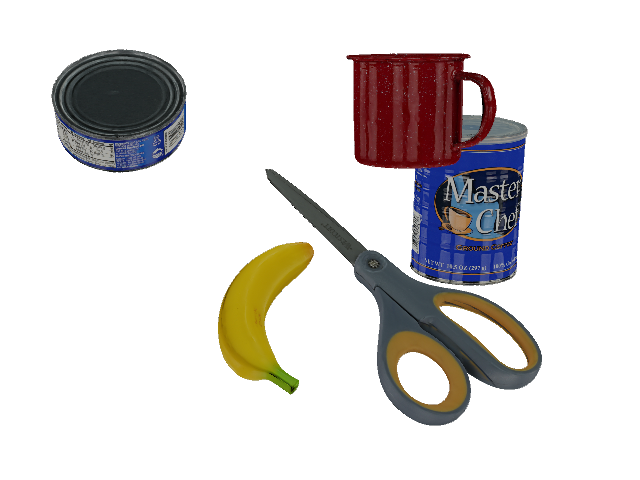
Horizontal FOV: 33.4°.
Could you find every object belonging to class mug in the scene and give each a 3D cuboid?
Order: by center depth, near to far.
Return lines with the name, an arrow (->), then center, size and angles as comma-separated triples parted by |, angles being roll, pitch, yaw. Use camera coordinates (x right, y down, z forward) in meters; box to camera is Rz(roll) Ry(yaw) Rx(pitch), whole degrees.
mug -> 0.076, -0.098, 0.799 | 0.117, 0.081, 0.093 | 6, 13, 30

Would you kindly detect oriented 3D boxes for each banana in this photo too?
banana -> -0.046, 0.055, 0.873 | 0.069, 0.037, 0.197 | 20, 33, -9

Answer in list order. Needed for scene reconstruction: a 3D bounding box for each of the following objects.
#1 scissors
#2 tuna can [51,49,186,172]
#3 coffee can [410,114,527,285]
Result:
scissors -> 0.024, 0.031, 0.590 | 0.202, 0.016, 0.096 | 30, 52, 19
tuna can -> -0.130, -0.085, 0.698 | 0.086, 0.086, 0.034 | 0, -41, -6
coffee can -> 0.138, -0.040, 1.007 | 0.103, 0.140, 0.103 | 1, 18, 0
